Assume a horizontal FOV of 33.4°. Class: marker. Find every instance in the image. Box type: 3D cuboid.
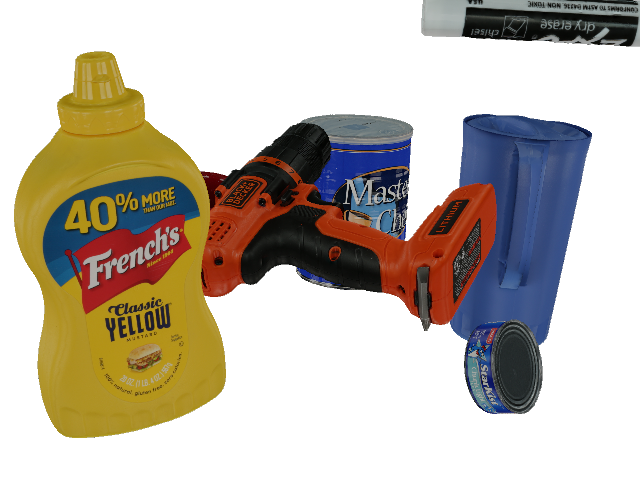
[{"bbox_3d":[0.099,-0.083,0.403,0.121,0.020,0.020,4,0,2],"label":"marker"}]

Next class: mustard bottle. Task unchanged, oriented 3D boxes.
[{"bbox_3d":[-0.102,0.001,0.537,0.096,0.192,0.058,-12,25,-22],"label":"mustard bottle"}]

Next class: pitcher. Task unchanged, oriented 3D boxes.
[{"bbox_3d":[0.204,-0.007,1.135,0.148,0.243,0.145,-9,22,-39],"label":"pitcher"}]

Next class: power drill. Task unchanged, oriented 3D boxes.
[{"bbox_3d":[0.020,-0.016,0.727,0.188,0.057,0.184,10,41,24],"label":"power drill"}]

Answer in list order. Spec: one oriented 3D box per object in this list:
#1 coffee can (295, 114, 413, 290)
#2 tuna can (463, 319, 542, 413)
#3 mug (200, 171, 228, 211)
[{"bbox_3d":[0.030,-0.037,0.980,0.103,0.140,0.103,2,18,-1],"label":"coffee can"},{"bbox_3d":[0.168,0.116,0.981,0.034,0.086,0.085,-9,-6,40],"label":"tuna can"},{"bbox_3d":[-0.139,-0.014,1.119,0.117,0.081,0.093,-12,32,-23],"label":"mug"}]
